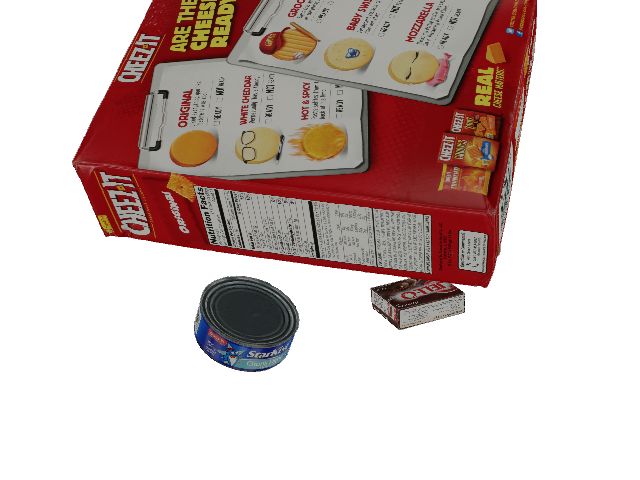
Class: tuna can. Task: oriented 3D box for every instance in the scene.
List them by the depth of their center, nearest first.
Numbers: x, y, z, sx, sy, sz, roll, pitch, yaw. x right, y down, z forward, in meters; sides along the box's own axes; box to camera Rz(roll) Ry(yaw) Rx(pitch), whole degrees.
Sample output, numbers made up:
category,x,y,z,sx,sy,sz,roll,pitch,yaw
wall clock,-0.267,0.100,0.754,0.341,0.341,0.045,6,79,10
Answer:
category,x,y,z,sx,sy,sz,roll,pitch,yaw
tuna can,-0.063,0.071,0.903,0.086,0.034,0.086,13,36,-10

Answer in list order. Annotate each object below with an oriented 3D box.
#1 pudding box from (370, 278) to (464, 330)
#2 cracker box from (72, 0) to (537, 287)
category,x,y,z,sx,sy,sz,roll,pitch,yaw
pudding box,0.143,0.088,1.571,0.113,0.039,0.090,-15,23,-19
cracker box,0.000,-0.067,0.578,0.214,0.164,0.072,7,-38,13
